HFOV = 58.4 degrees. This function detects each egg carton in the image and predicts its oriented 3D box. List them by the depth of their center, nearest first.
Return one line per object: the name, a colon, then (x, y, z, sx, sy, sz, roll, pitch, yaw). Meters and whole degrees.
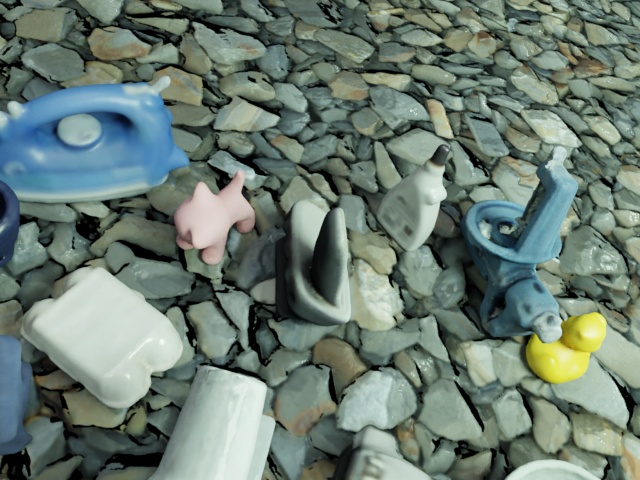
egg carton: (-0.222, 0.098, 0.592, 0.150, 0.069, 0.107, 35, 55, 9)

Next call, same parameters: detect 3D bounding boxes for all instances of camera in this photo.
camera: (0.074, 0.265, 0.542, 0.137, 0.101, 0.143, 23, 54, 1)

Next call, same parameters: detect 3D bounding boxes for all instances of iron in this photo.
iron: (-0.292, -0.127, 0.678, 0.259, 0.141, 0.118, -14, 62, -23)

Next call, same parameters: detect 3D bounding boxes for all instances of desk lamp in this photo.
desk lamp: (-0.099, 0.203, 0.467, 0.118, 0.213, 0.203, 17, 55, -3)

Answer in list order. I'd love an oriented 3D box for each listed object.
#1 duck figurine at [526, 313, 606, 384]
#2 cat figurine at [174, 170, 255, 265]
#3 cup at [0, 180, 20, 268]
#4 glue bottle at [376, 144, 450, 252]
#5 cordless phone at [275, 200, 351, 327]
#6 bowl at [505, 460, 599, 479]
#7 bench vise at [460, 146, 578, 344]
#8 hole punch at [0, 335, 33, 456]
duck figurine: (0.311, 0.126, 0.706, 0.105, 0.086, 0.077, -28, 68, -29)
cat figurine: (-0.126, -0.032, 0.674, 0.067, 0.117, 0.128, 32, 55, 7)
cup: (-0.362, 0.003, 0.602, 0.092, 0.095, 0.117, 6, 56, -11)
glue bottle: (0.127, -0.059, 0.726, 0.037, 0.173, 0.078, -28, 68, -28)
cordless phone: (0.006, 0.002, 0.645, 0.094, 0.185, 0.147, 1, 57, -14)
bowl: (0.230, 0.312, 0.569, 0.167, 0.074, 0.167, 7, 56, -10)
bench vise: (0.262, 0.008, 0.689, 0.122, 0.219, 0.207, -18, 63, -24)
hole punch: (-0.324, 0.144, 0.521, 0.109, 0.091, 0.101, 1, 57, -14)
